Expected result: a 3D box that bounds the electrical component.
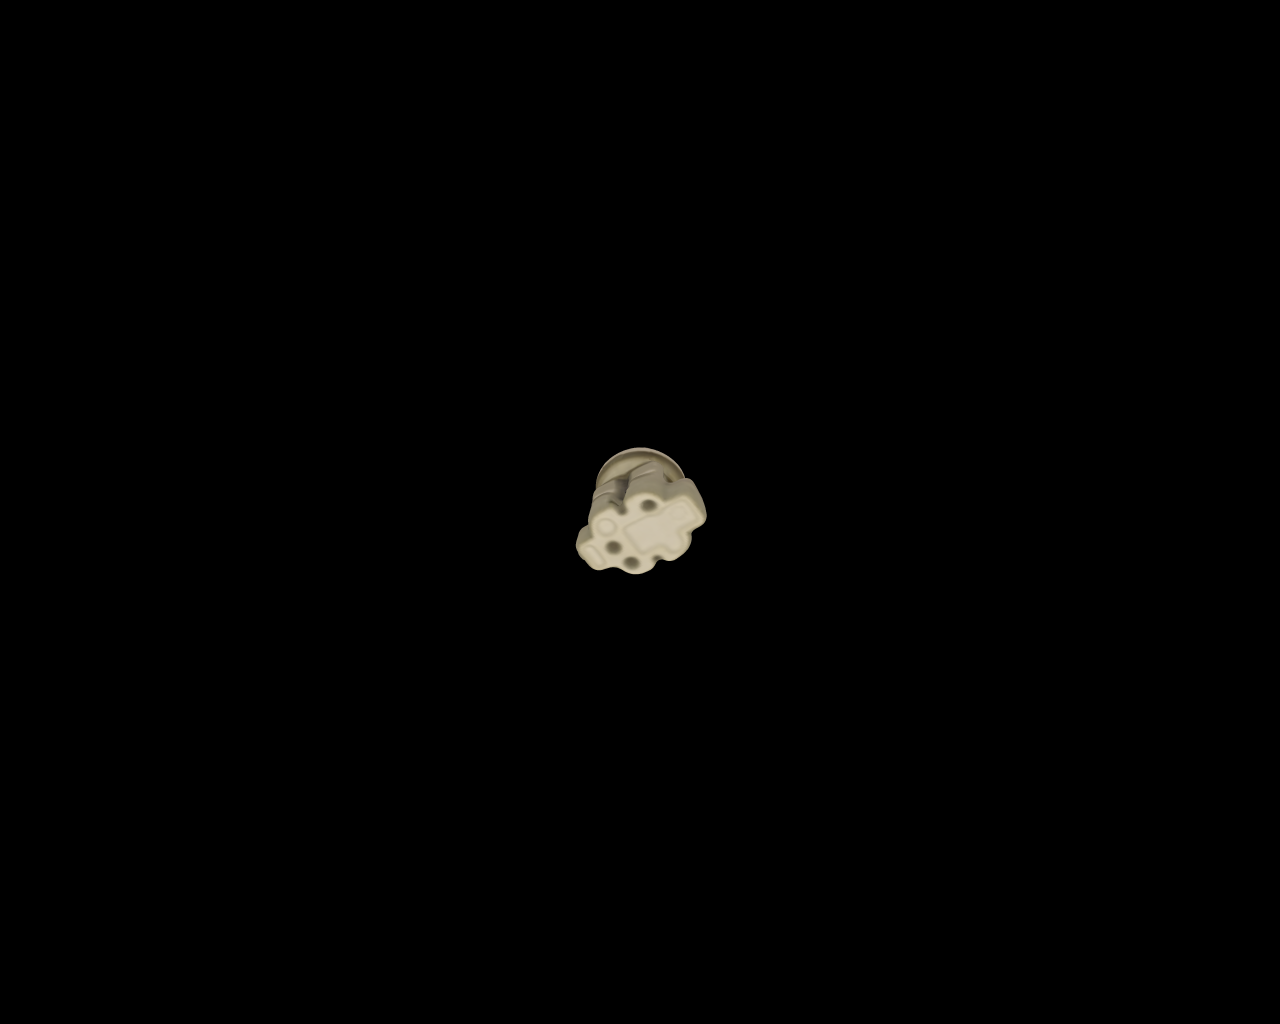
[{"bbox_3d":[0.001,-0.003,0.650,0.078,0.058,0.057,-26,30,17],"label":"electrical component"}]
